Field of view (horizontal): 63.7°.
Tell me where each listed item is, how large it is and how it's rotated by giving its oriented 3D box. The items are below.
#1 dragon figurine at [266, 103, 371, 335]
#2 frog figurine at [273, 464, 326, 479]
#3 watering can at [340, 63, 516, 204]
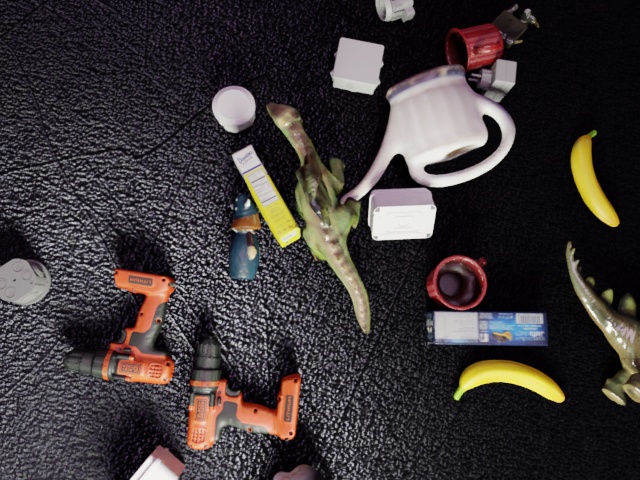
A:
[{"bbox_3d":[0.003,-0.042,0.842,0.122,0.241,0.415,-23,77,8],"label":"dragon figurine"},{"bbox_3d":[-0.055,0.437,0.813,0.159,0.120,0.141,-16,47,4],"label":"frog figurine"},{"bbox_3d":[0.182,-0.199,0.968,0.347,0.103,0.226,-16,78,4],"label":"watering can"}]
